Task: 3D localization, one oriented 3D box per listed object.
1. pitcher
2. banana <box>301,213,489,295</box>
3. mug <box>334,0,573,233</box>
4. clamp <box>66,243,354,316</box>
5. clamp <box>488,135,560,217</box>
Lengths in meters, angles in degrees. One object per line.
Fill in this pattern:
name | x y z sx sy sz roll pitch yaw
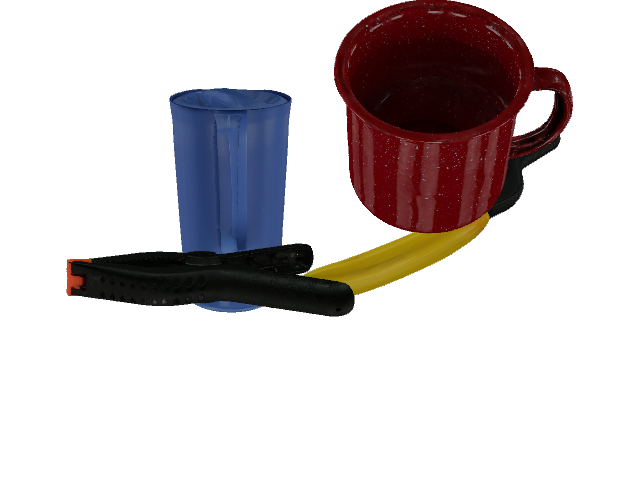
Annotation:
pitcher | -0.100 -0.044 1.191 0.145 0.243 0.148 16 23 38
banana | 0.065 0.018 0.988 0.198 0.037 0.069 -22 -7 9
mug | 0.066 -0.059 0.529 0.117 0.093 0.081 -8 -36 -3
clamp | -0.082 0.030 0.804 0.209 0.036 0.165 -1 10 -18
clamp | 0.178 -0.088 1.159 0.120 0.039 0.171 22 49 19
